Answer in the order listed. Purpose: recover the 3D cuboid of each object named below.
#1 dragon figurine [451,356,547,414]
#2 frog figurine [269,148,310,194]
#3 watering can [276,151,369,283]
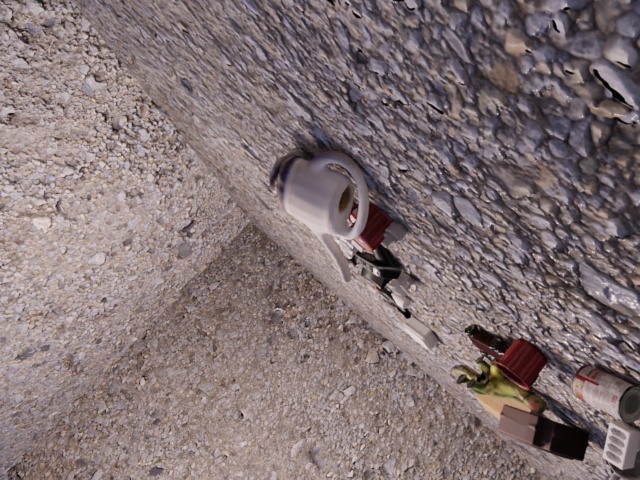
[{"bbox_3d":[0.571,0.473,1.612,0.243,0.123,0.407,34,-8,3],"label":"dragon figurine"},{"bbox_3d":[-0.066,-0.172,1.318,0.122,0.135,0.163,8,27,-4],"label":"frog figurine"},{"bbox_3d":[0.004,-0.060,1.183,0.226,0.339,0.106,25,43,23],"label":"watering can"}]
